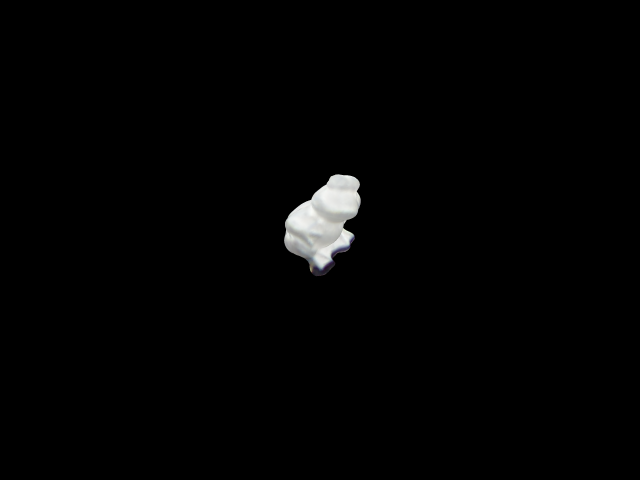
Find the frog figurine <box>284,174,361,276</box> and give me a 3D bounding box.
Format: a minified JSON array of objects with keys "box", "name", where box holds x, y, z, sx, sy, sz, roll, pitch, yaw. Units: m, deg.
[{"box":[0.003,-0.043,0.850,0.139,0.155,0.124,-26,46,-27],"name":"frog figurine"}]
